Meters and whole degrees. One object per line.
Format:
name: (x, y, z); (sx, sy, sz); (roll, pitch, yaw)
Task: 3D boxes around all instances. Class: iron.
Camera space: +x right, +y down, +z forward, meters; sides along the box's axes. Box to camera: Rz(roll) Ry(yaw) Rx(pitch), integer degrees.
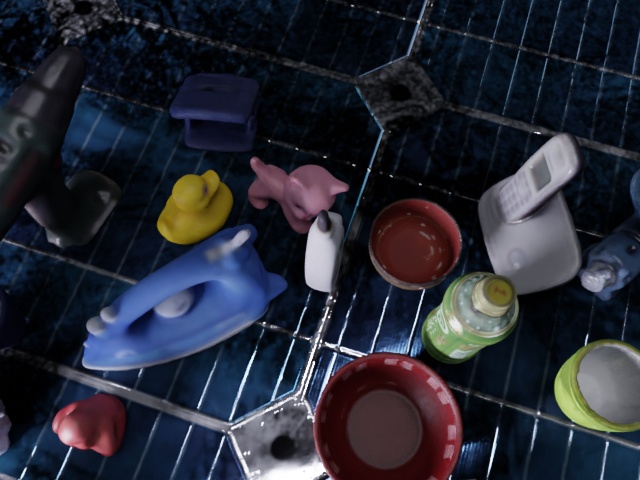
iron: (-0.171, 0.068, 0.645); (0.258, 0.141, 0.118); (-30, 73, -9)

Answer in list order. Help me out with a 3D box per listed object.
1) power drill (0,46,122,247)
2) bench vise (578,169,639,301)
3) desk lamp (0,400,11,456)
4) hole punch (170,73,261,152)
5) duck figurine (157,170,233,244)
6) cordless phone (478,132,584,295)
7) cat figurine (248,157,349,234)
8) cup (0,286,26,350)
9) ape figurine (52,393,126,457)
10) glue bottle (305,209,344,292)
power drill: (-0.313, -0.081, 0.663); (0.075, 0.208, 0.230); (26, 73, 10)
bench vise: (0.388, -0.014, 0.626); (0.121, 0.220, 0.207); (32, 74, 12)
desk lamp: (-0.400, 0.184, 0.568); (0.203, 0.213, 0.118); (-39, 74, -12)
hole punch: (-0.137, -0.180, 0.759); (0.108, 0.091, 0.101); (4, 71, 2)
duck figurine: (-0.161, -0.047, 0.715); (0.105, 0.086, 0.077); (-40, 75, -12)
cordless phone: (0.253, -0.025, 0.650); (0.094, 0.185, 0.147); (-12, 71, -3)
cat figurine: (-0.031, -0.065, 0.703); (0.127, 0.118, 0.067); (28, 73, 10)
cup: (-0.399, 0.099, 0.661); (0.118, 0.095, 0.091); (-13, 71, -4)
ape figurine: (-0.254, 0.204, 0.624); (0.077, 0.092, 0.076); (42, 76, 14)
glue bottle: (0.006, 0.002, 0.649); (0.037, 0.173, 0.078); (13, 71, 6)
